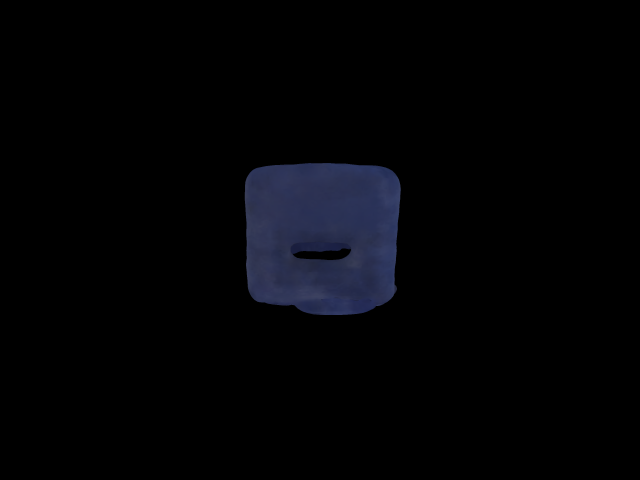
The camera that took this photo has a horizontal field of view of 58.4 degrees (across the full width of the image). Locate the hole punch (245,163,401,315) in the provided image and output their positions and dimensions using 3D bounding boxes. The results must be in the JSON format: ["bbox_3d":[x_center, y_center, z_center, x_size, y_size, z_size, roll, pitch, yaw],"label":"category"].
[{"bbox_3d":[0.004,0.001,0.400,0.108,0.091,0.101,0,82,0],"label":"hole punch"}]
